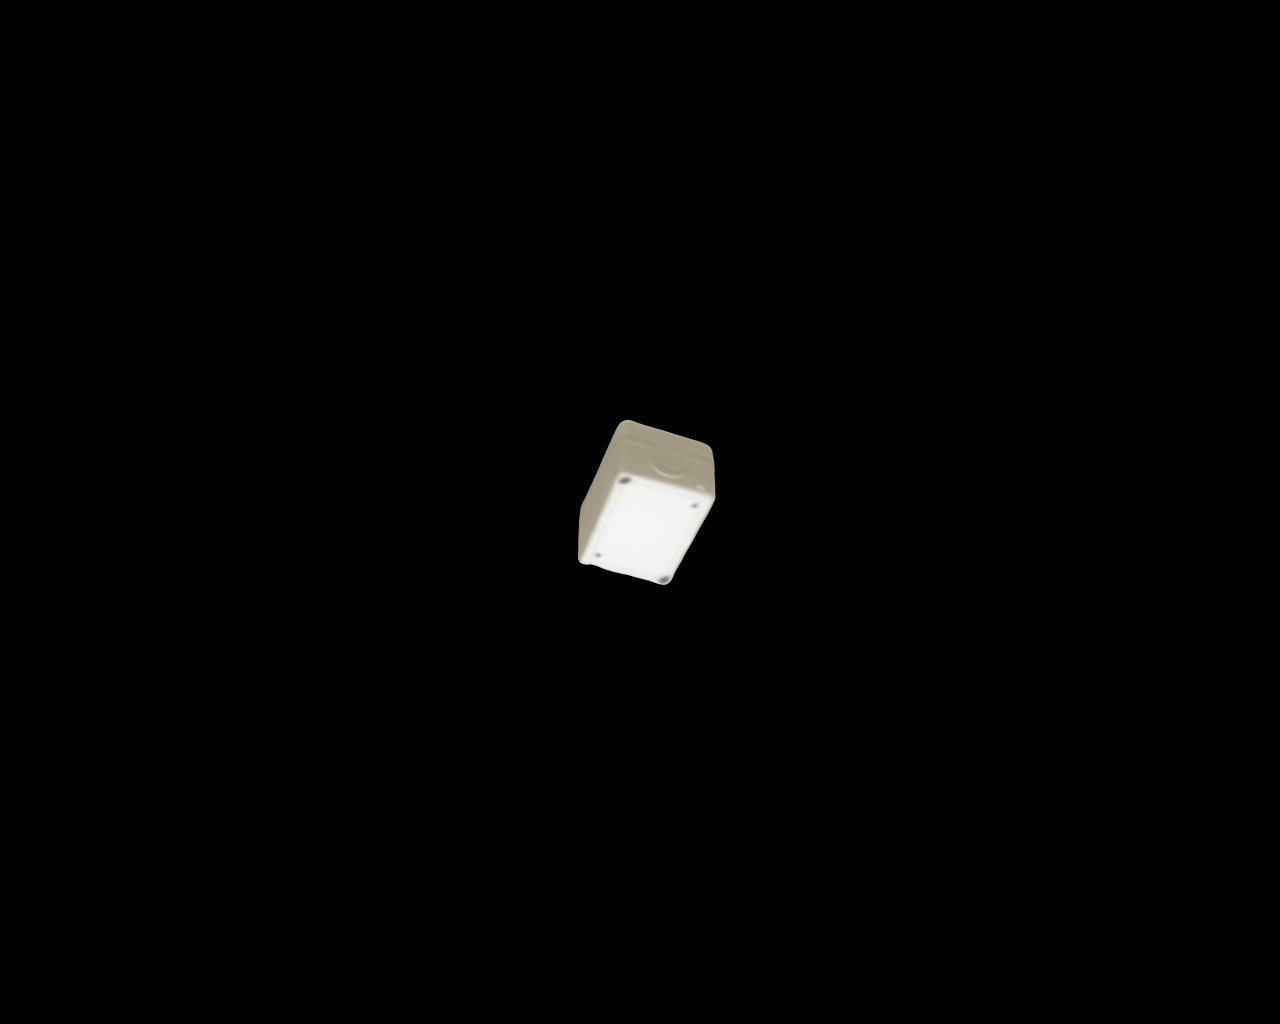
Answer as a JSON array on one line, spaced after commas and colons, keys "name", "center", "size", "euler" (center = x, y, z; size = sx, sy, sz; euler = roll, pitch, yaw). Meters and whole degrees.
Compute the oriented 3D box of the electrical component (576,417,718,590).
[{"name": "electrical component", "center": [0.001, -0.003, 0.650], "size": [0.062, 0.096, 0.061], "euler": [16, 40, -13]}]
